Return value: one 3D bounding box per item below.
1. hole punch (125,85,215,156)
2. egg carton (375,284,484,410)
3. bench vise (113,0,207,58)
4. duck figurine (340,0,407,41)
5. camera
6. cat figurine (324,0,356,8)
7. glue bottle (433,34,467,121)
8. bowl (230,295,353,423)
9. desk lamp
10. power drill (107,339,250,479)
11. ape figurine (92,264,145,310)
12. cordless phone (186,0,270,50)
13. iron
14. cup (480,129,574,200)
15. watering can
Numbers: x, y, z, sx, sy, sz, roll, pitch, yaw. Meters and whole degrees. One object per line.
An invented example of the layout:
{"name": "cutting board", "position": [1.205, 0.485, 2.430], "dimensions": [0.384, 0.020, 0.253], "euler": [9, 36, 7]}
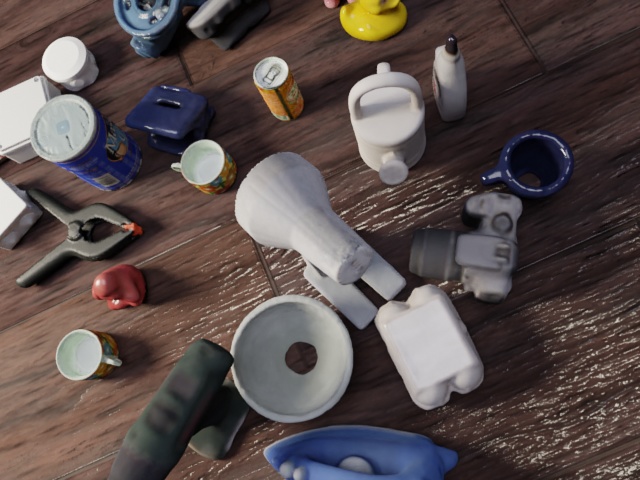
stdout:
{"name": "hole punch", "position": [-0.234, -0.196, 0.896], "dimensions": [0.108, 0.091, 0.101], "euler": [15, 80, 14]}
{"name": "egg carton", "position": [0.145, 0.139, 0.758], "dimensions": [0.107, 0.069, 0.150], "euler": [-28, 74, 3]}
{"name": "bench vise", "position": [-0.264, -0.417, 0.886], "dimensions": [0.121, 0.220, 0.207], "euler": [16, 80, 14]}
{"name": "duck figurine", "position": [0.080, -0.360, 0.880], "dimensions": [0.104, 0.086, 0.077], "euler": [-1, 77, 10]}
{"name": "camera", "position": [0.192, 0.005, 0.765], "dimensions": [0.136, 0.101, 0.143], "euler": [7, 78, 12]}
{"name": "cat figurine", "position": [0.030, -0.426, 0.888], "dimensions": [0.067, 0.118, 0.128], "euler": [-4, 76, 10]}
{"name": "glue bottle", "position": [0.178, -0.231, 0.786], "dimensions": [0.037, 0.173, 0.078], "euler": [-17, 74, 7]}
{"name": "bowl", "position": [-0.032, 0.162, 0.783], "dimensions": [0.167, 0.075, 0.167], "euler": [-2, 76, 10]}
{"name": "desk lamp", "position": [0.007, 0.003, 0.741], "dimensions": [0.203, 0.214, 0.118], "euler": [42, 87, 17]}
{"name": "power drill", "position": [-0.169, 0.238, 0.720], "dimensions": [0.075, 0.208, 0.230], "euler": [24, 82, 15]}
{"name": "ape figurine", "position": [-0.302, 0.070, 0.845], "dimensions": [0.077, 0.092, 0.076], "euler": [27, 83, 15]}
{"name": "cordless phone", "position": [-0.162, -0.398, 0.881], "dimensions": [0.094, 0.185, 0.147], "euler": [41, 87, 17]}
{"name": "iron", "position": [0.037, 0.293, 0.705], "dimensions": [0.257, 0.141, 0.119], "euler": [5, 78, 12]}
{"name": "cup", "position": [0.273, -0.086, 0.775], "dimensions": [0.117, 0.095, 0.091], "euler": [-17, 74, 6]}
{"name": "watering can", "position": [0.095, -0.161, 0.773], "dimensions": [0.101, 0.194, 0.172], "euler": [-27, 73, 3]}
